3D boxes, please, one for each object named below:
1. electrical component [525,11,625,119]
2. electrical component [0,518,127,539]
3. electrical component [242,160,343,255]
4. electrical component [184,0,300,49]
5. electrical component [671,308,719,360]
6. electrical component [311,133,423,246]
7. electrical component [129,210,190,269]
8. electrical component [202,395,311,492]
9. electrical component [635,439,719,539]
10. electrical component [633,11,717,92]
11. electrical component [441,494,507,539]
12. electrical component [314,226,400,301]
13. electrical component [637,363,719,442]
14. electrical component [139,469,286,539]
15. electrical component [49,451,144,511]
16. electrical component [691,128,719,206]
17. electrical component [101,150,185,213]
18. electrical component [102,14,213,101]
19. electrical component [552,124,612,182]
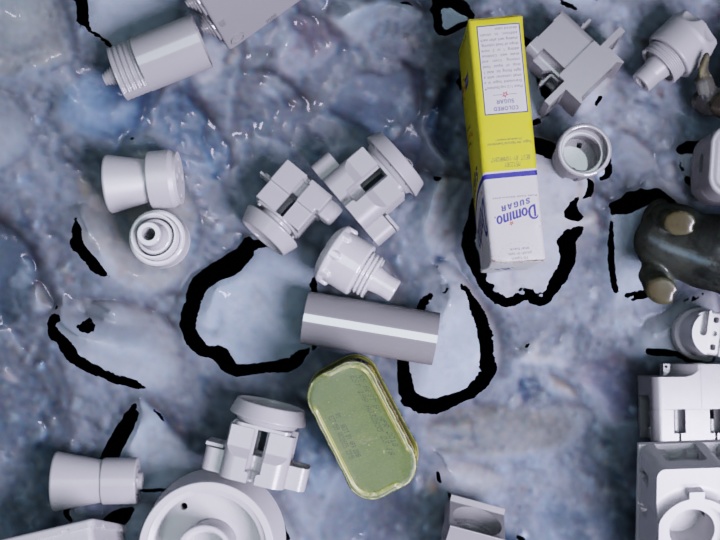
[{"bbox_3d":[0.160,-0.159,0.825,0.081,0.042,0.064,-45,83,-3],"label":"electrical component"},{"bbox_3d":[-0.218,0.215,0.775,0.100,0.099,0.048,-13,73,0],"label":"electrical component"},{"bbox_3d":[-0.056,-0.045,0.817,0.066,0.048,0.055,39,80,4],"label":"electrical component"},{"bbox_3d":[-0.086,-0.221,0.804,0.100,0.099,0.048,-36,74,-2],"label":"electrical component"},{"bbox_3d":[0.259,0.048,0.806,0.040,0.046,0.040,0,86,1],"label":"electrical component"},{"bbox_3d":[0.010,-0.066,0.812,0.057,0.058,0.078,-41,86,1],"label":"electrical component"},{"bbox_3d":[-0.153,-0.024,0.808,0.043,0.062,0.043,0,86,1],"label":"electrical component"},{"bbox_3d":[-0.073,0.127,0.800,0.078,0.058,0.057,13,89,2],"label":"electrical component"},{"bbox_3d":[0.255,0.219,0.763,0.105,0.060,0.186,-2,102,1],"label":"electrical component"},{"bbox_3d":[0.237,-0.164,0.823,0.062,0.043,0.043,-43,87,-1],"label":"electrical component"},{"bbox_3d":[0.078,0.207,0.787,0.042,0.081,0.063,16,109,2],"label":"electrical component"},{"bbox_3d":[0.000,0.000,0.811,0.062,0.048,0.048,31,87,5],"label":"electrical component"},{"bbox_3d":[0.257,0.097,0.801,0.089,0.050,0.055,0,86,0],"label":"electrical component"},{"bbox_3d":[-0.111,0.203,0.793,0.108,0.060,0.108,0,86,1],"label":"electrical component"},{"bbox_3d":[-0.196,0.158,0.807,0.065,0.044,0.044,0,86,-4],"label":"electrical component"},{"bbox_3d":[0.302,-0.074,0.808,0.095,0.059,0.053,5,86,1],"label":"electrical component"},{"bbox_3d":[-0.165,-0.068,0.820,0.055,0.045,0.045,-5,86,0],"label":"electrical component"},{"bbox_3d":[-0.159,-0.161,0.827,0.081,0.043,0.043,-22,86,-1],"label":"electrical component"},{"bbox_3d":[0.166,-0.087,0.817,0.040,0.046,0.040,0,86,1],"label":"electrical component"}]
